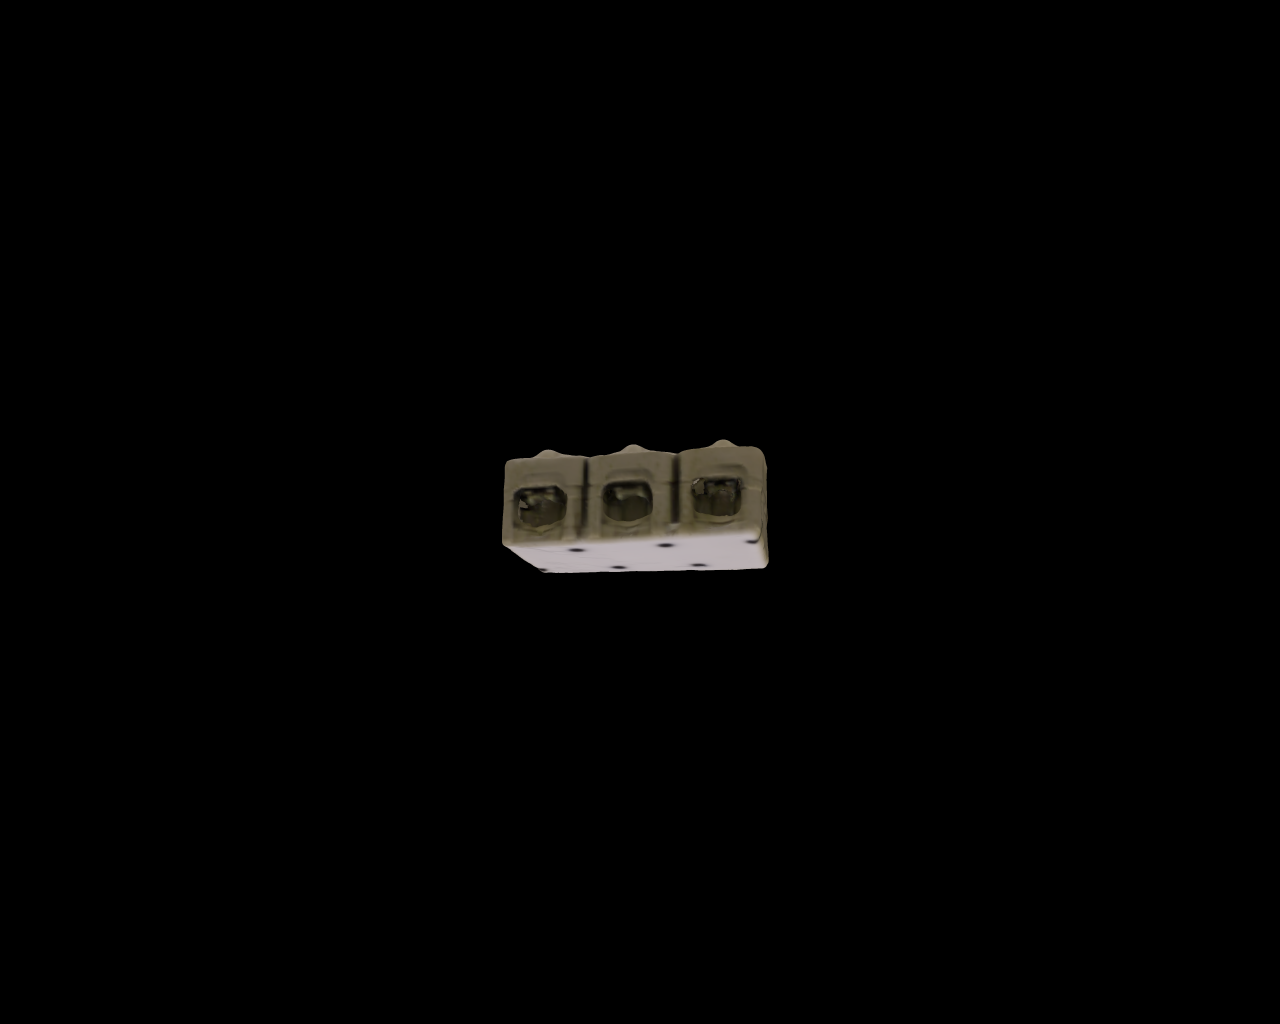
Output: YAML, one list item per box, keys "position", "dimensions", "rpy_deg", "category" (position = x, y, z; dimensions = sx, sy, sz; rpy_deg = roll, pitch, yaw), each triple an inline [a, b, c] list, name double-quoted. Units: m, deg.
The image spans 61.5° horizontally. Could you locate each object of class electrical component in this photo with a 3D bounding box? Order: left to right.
- position: [0.001, -0.003, 0.650]
  dimensions: [0.150, 0.062, 0.089]
  rpy_deg: [-3, -15, 9]
  category: "electrical component"
